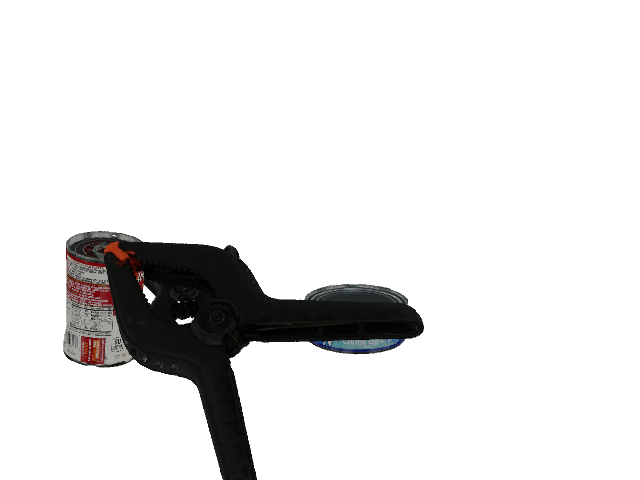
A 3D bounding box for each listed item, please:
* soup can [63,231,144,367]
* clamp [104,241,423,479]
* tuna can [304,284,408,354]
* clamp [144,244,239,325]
[{"bbox_3d":[-0.189,0.051,0.930,0.068,0.102,0.068,6,20,-2],"label":"soup can"},{"bbox_3d":[-0.051,0.054,0.674,0.164,0.036,0.210,-39,59,-21],"label":"clamp"},{"bbox_3d":[0.029,0.065,0.887,0.086,0.034,0.086,1,15,0],"label":"tuna can"},{"bbox_3d":[-0.136,0.059,1.149,0.120,0.039,0.171,-15,40,-7],"label":"clamp"}]
